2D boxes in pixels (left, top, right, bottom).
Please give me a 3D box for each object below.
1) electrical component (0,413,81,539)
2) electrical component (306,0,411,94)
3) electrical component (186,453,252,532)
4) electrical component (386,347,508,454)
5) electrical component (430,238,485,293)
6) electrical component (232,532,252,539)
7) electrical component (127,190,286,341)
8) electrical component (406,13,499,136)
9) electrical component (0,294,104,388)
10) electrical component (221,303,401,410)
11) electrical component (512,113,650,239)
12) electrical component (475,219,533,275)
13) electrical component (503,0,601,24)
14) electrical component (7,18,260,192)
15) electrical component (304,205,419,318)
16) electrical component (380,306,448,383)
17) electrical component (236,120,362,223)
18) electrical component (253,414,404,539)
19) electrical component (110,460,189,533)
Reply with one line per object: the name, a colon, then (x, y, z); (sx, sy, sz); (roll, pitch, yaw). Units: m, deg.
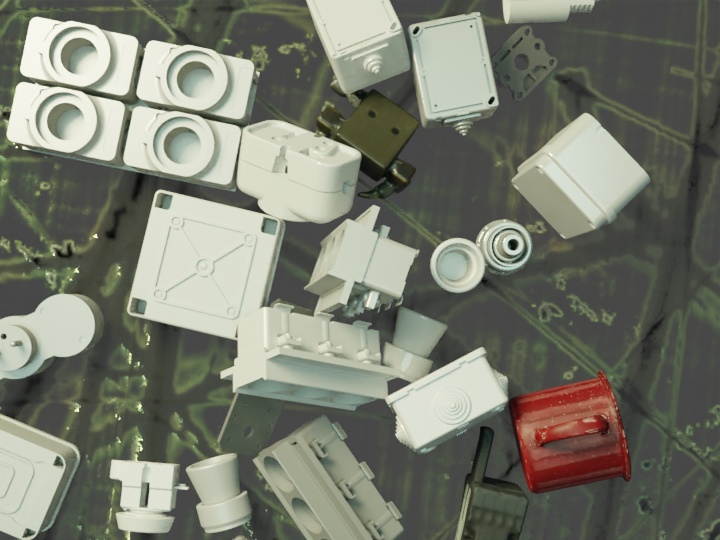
electrical component: (-0.299, 0.165, 0.892); (0.113, 0.057, 0.078); (23, 89, -1)
electrical component: (0.001, -0.192, 0.889); (0.062, 0.061, 0.096); (-22, 61, 0)
electrical component: (-0.117, 0.186, 0.901); (0.045, 0.045, 0.055); (-15, 89, -1)
electrical component: (0.073, 0.110, 0.880); (0.100, 0.099, 0.048); (-28, 77, -1)
electrical component: (0.078, -0.003, 0.898); (0.044, 0.065, 0.044); (0, 89, -1)
electrical component: (-0.098, 0.264, 0.892); (0.062, 0.061, 0.096); (-45, 90, -1)
electrical component: (-0.127, -0.003, 0.899); (0.109, 0.056, 0.108); (13, 89, -1)
electrical component: (0.078, -0.158, 0.903); (0.062, 0.061, 0.096); (-11, 88, 0)
electrical component: (-0.284, 0.063, 0.886); (0.138, 0.073, 0.052); (-24, 89, -1)
electrical component: (-0.039, 0.071, 0.866); (0.121, 0.079, 0.063); (14, 63, -38)
electrical component: (0.177, -0.073, 0.878); (0.057, 0.113, 0.078); (-43, 90, -4)
electrical component: (0.124, -0.020, 0.901); (0.048, 0.062, 0.048); (0, 89, -1)
electrical component: (0.165, -0.233, 0.915); (0.081, 0.043, 0.043); (-2, 89, -1)
electrical component: (-0.188, -0.138, 0.898); (0.186, 0.060, 0.105); (11, 89, -1)
electrical component: (0.000, 0.000, 0.865); (0.063, 0.121, 0.078); (21, 80, -8)
electrical component: (0.044, 0.064, 0.907); (0.045, 0.045, 0.055); (22, 89, -1)
electrical component: (-0.052, -0.078, 0.881); (0.095, 0.054, 0.059); (24, 119, 24)
electrical component: (-0.024, 0.186, 0.889); (0.063, 0.079, 0.121); (-34, 90, -33)
electrical component: (-0.178, 0.189, 0.900); (0.066, 0.048, 0.055); (5, 81, -1)
